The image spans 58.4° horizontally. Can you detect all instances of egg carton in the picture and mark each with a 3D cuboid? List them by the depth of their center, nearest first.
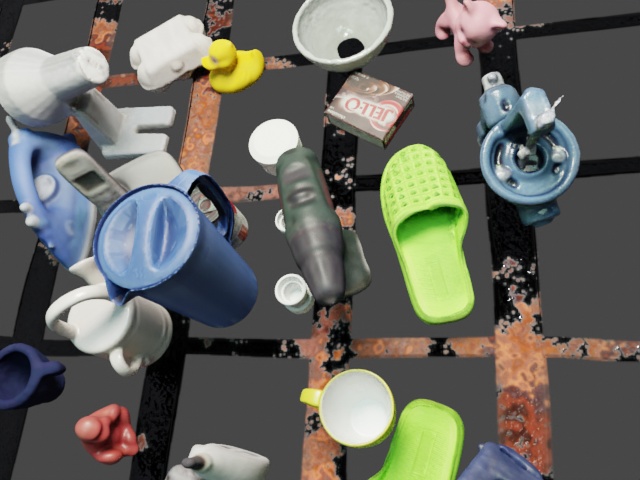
[{"bbox_3d":[-0.264,-0.331,1.025,0.150,0.069,0.107,-30,64,2],"label":"egg carton"}]

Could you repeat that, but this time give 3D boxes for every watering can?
[{"bbox_3d":[-0.297,0.104,0.786,0.172,0.194,0.101,36,81,25],"label":"watering can"}]

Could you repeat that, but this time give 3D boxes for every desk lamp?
[{"bbox_3d":[-0.379,-0.228,0.933,0.203,0.214,0.118,-1,68,15],"label":"desk lamp"}]

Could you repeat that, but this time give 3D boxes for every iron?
[{"bbox_3d":[-0.447,-0.076,0.929,0.118,0.142,0.258,-23,64,5],"label":"iron"}]

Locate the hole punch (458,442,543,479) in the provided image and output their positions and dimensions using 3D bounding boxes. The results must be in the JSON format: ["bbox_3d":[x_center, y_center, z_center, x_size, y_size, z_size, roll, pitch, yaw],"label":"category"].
[{"bbox_3d":[0.203,0.287,0.636,0.108,0.091,0.101,36,81,25],"label":"hole punch"}]

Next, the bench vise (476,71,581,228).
[{"bbox_3d":[0.243,-0.137,0.727,0.121,0.220,0.207,-34,64,0],"label":"bench vise"}]

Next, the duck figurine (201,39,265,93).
[{"bbox_3d":[-0.152,-0.306,0.975,0.104,0.086,0.077,-18,65,7],"label":"duck figurine"}]

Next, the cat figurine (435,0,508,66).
[{"bbox_3d":[0.226,-0.334,0.869,0.067,0.118,0.127,-31,64,1],"label":"cat figurine"}]

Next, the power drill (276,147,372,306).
[{"bbox_3d":[0.007,0.003,0.739,0.075,0.209,0.229,-21,65,6],"label":"power drill"}]

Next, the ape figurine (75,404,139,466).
[{"bbox_3d":[-0.296,0.262,0.778,0.076,0.092,0.078,11,72,19],"label":"ape figurine"}]

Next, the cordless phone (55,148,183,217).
[{"bbox_3d":[-0.293,-0.092,0.870,0.147,0.185,0.094,-30,64,2],"label":"cordless phone"}]

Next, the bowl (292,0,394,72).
[{"bbox_3d":[0.043,-0.337,0.943,0.167,0.075,0.167,-5,67,13],"label":"bowl"}]

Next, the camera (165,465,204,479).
[{"bbox_3d":[-0.142,0.362,0.691,0.142,0.101,0.137,17,74,21],"label":"camera"}]

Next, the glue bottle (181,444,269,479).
[{"bbox_3d":[-0.122,0.267,0.684,0.078,0.173,0.037,12,72,19],"label":"glue bottle"}]

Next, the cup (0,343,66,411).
[{"bbox_3d":[-0.405,0.201,0.831,0.117,0.095,0.091,-15,65,9],"label":"cup"}]
